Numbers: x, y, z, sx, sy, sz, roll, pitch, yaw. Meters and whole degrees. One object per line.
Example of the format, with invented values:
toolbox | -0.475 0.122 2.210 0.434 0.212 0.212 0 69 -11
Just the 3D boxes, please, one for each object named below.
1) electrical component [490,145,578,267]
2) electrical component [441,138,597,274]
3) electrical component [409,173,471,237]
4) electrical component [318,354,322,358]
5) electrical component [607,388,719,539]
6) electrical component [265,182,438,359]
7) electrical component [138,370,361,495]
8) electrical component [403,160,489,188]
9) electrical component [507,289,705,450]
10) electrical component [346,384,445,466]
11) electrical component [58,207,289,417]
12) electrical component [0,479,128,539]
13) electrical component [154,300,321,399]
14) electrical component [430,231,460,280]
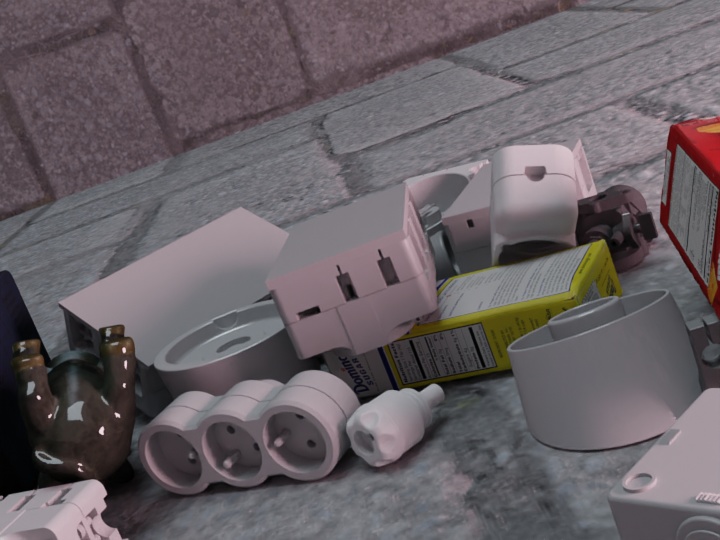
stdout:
electrical component | 0.116 -0.034 0.728 0.054 0.095 0.059 -1 61 5
electrical component | 0.134 -0.047 0.865 0.089 0.061 0.150 -14 16 24
electrical component | 0.057 -0.037 0.929 0.099 0.064 0.099 -19 14 5
electrical component | -0.046 0.048 0.802 0.062 0.043 0.043 -21 14 5
electrical component | 0.151 0.084 0.393 0.100 0.048 0.100 -4 22 48
electrical component | 0.000 0.000 0.703 0.089 0.061 0.150 -21 13 8
electrical component | -0.060 0.090 0.649 0.138 0.052 0.074 -13 16 28
electrical component | 0.081 -0.060 0.998 0.089 0.055 0.050 -11 17 33
electrical component | 0.129 0.050 0.565 0.099 0.064 0.099 -21 1 0
electrical component | 0.023 0.082 0.602 0.061 0.035 0.035 -29 16 -37
electrical component | -0.125 0.031 0.850 0.105 0.060 0.186 29 43 32
electrical component | -0.181 0.155 0.584 0.089 0.050 0.055 -14 15 24
electrical component | -0.079 0.069 0.734 0.108 0.060 0.108 -19 14 5
electrical component | 0.044 0.001 0.859 0.065 0.044 0.044 -22 14 14
